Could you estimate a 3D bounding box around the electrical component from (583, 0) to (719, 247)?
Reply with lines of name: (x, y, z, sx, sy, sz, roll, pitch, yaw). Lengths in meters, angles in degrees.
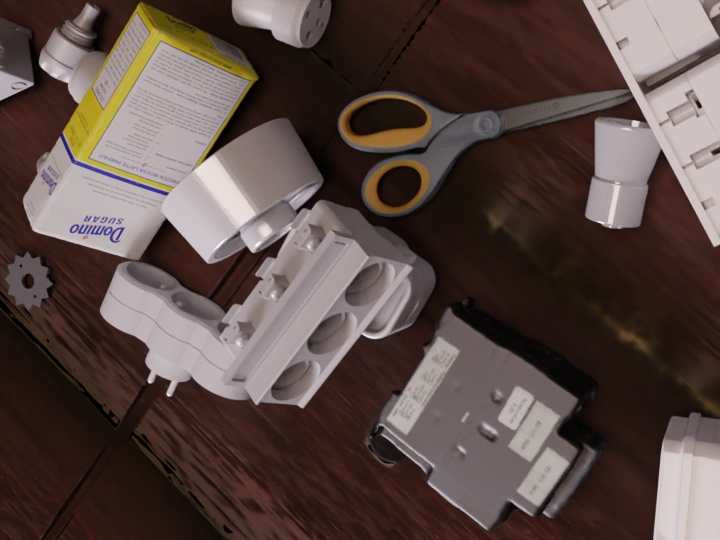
electrical component: (0.191, -0.114, 0.612, 0.060, 0.105, 0.186, -29, 84, 24)

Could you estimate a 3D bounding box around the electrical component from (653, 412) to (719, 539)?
electrical component: (0.210, 0.149, 0.648, 0.057, 0.078, 0.113, 6, 98, 20)

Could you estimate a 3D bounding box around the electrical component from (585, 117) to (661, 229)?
electrical component: (0.162, -0.059, 0.667, 0.044, 0.044, 0.065, 14, 106, 22)

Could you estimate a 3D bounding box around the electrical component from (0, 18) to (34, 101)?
electrical component: (-0.314, -0.161, 0.833, 0.100, 0.100, 0.048, -18, 76, 24)

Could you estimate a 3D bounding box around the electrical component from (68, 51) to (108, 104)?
electrical component: (-0.184, -0.133, 0.807, 0.055, 0.045, 0.045, 34, 108, 17)

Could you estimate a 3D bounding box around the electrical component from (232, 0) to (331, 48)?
electrical component: (-0.054, -0.182, 0.745, 0.055, 0.045, 0.045, 25, 105, 19)

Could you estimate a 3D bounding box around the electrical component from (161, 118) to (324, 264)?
electrical component: (-0.075, -0.047, 0.738, 0.108, 0.108, 0.060, -37, 87, 23)

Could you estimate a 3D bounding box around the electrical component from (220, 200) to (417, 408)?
electrical component: (-0.032, 0.021, 0.679, 0.121, 0.079, 0.063, -53, 53, 20)

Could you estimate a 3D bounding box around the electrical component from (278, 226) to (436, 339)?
electrical component: (0.000, 0.000, 0.733, 0.095, 0.059, 0.053, 34, 108, 17)

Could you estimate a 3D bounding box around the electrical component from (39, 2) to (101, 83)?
electrical component: (-0.218, -0.176, 0.823, 0.035, 0.035, 0.061, 40, 107, 15)

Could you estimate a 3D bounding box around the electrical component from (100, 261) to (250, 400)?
electrical component: (-0.136, 0.058, 0.803, 0.138, 0.052, 0.073, 31, 107, 17)

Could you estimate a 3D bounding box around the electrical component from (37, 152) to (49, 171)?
electrical component: (-0.213, -0.084, 0.827, 0.062, 0.048, 0.048, -40, 80, 16)
